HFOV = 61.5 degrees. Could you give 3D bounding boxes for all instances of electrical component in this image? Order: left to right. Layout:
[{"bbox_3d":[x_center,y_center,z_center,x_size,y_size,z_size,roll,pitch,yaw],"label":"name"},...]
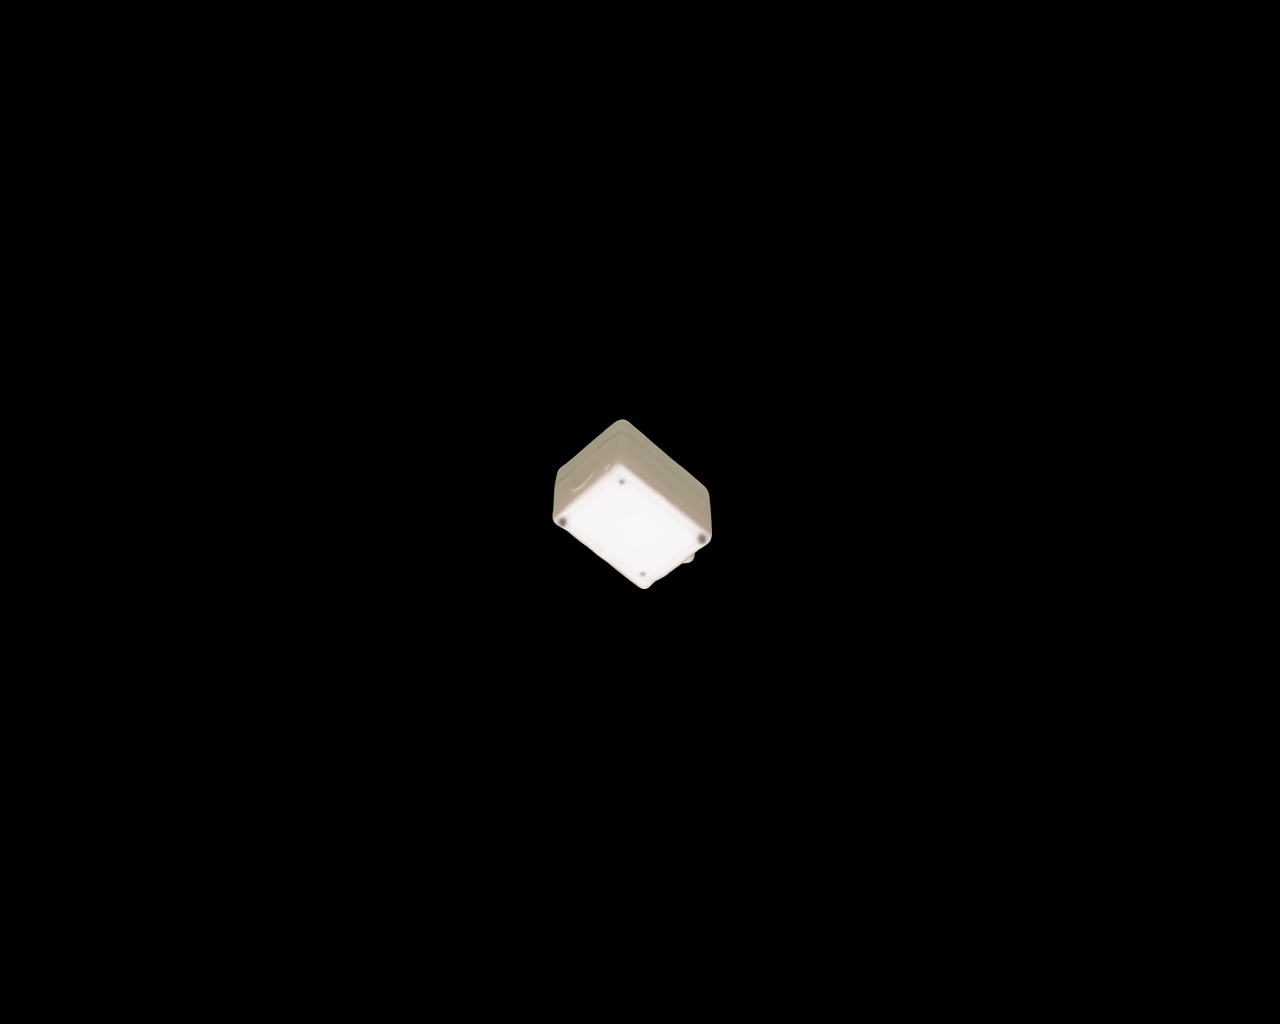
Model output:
[{"bbox_3d":[0.001,-0.003,0.650,0.061,0.061,0.096,-39,-62,25],"label":"electrical component"}]
